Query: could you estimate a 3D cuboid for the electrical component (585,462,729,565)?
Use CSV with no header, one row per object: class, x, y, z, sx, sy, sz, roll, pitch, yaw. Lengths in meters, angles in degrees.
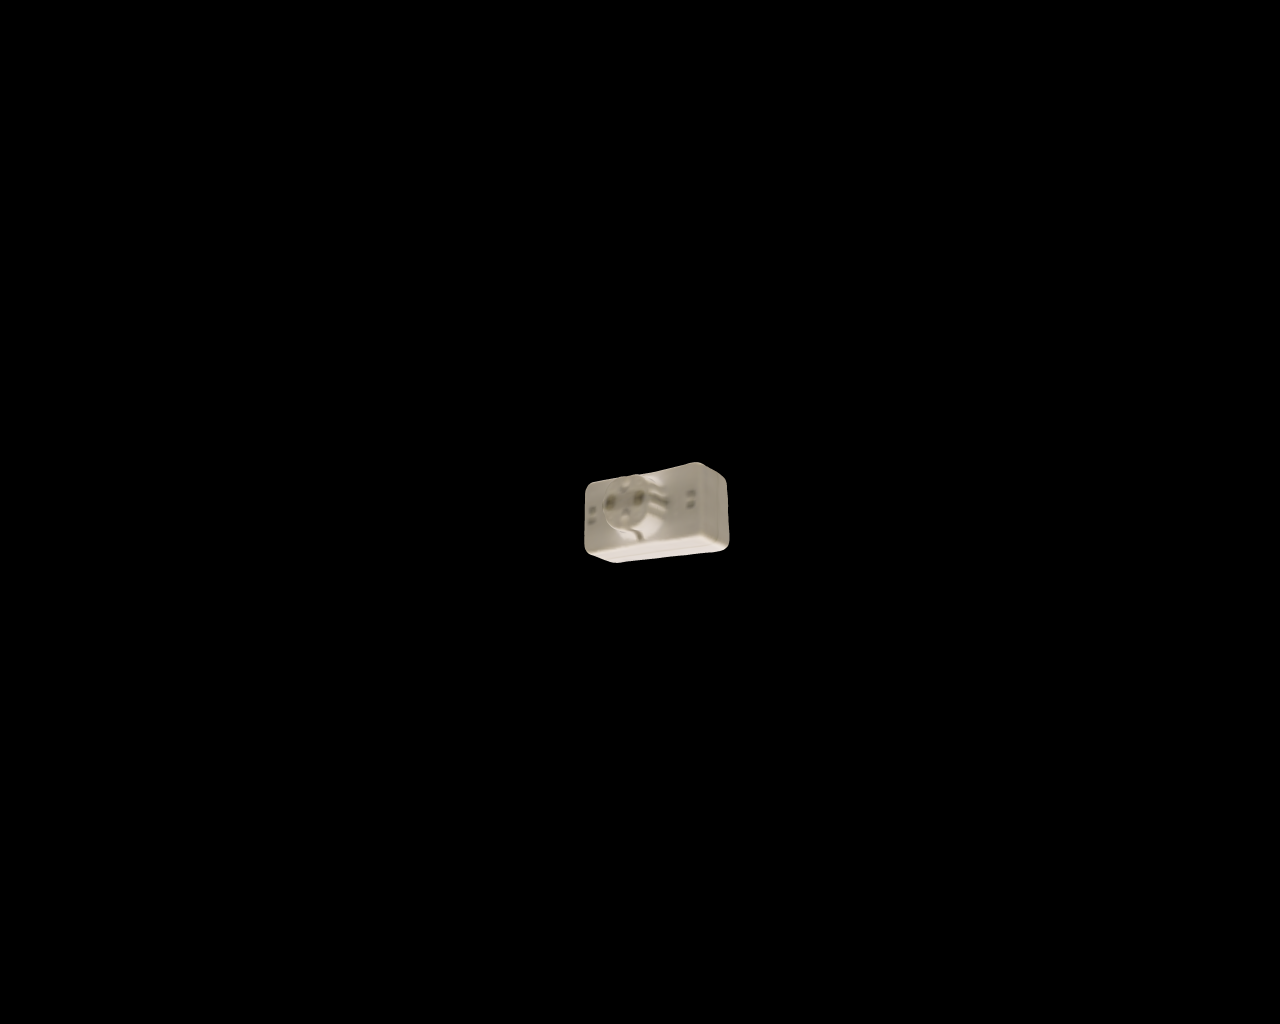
electrical component,0.001,-0.003,0.650,0.083,0.047,0.075,-9,-19,29
